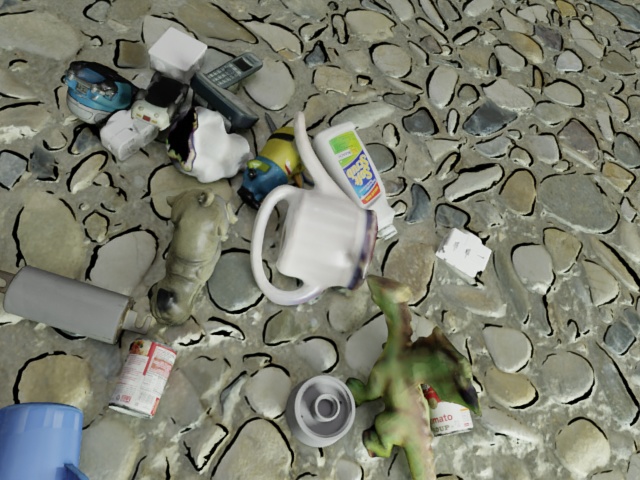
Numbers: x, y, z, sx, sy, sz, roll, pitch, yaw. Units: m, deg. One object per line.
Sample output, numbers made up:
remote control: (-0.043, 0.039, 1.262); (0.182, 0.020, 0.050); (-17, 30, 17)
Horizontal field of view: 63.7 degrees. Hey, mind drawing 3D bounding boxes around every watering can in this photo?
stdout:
watering can: (0.003, -0.047, 0.931); (0.224, 0.103, 0.350); (15, 83, -11)

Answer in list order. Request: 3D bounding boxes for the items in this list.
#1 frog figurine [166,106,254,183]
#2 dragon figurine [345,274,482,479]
frog figurine: (-0.204, -0.178, 0.983); (0.159, 0.122, 0.138); (4, 76, -53)
dragon figurine: (0.153, 0.245, 0.780); (0.123, 0.238, 0.417); (-11, 65, -26)
